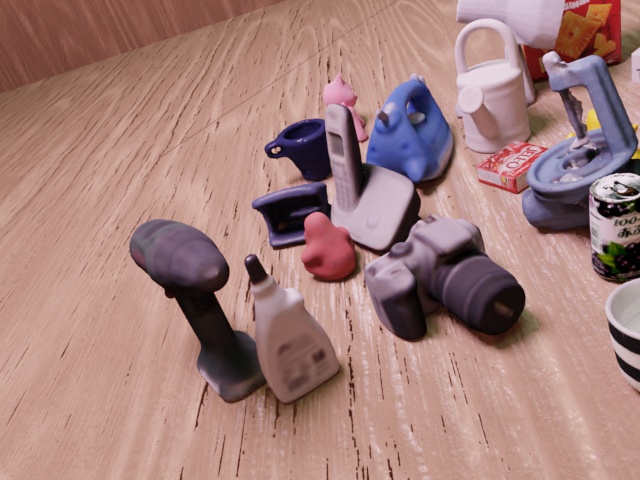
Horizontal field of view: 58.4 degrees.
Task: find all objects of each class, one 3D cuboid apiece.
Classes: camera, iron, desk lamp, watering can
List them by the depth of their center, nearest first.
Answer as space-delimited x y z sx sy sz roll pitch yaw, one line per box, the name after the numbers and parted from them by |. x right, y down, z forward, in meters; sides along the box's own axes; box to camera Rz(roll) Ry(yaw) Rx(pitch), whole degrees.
0.136 0.043 0.609 0.143 0.101 0.136 -28 33 -12 | camera
0.261 -0.237 0.876 0.100 0.194 0.173 -9 33 16 | watering can
0.146 -0.193 0.923 0.118 0.142 0.259 0 37 29 | iron
0.320 -0.335 0.974 0.202 0.214 0.118 -5 35 23 | desk lamp

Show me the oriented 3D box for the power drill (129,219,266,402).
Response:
-0.124 0.067 0.611 0.076 0.209 0.228 -35 35 -23 | power drill

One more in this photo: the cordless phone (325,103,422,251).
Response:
0.060 -0.086 0.766 0.094 0.185 0.147 -35 35 -22 | cordless phone

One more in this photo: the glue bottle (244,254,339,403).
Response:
-0.038 0.084 0.573 0.078 0.173 0.037 -29 33 -14 | glue bottle

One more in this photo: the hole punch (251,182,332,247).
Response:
-0.042 -0.054 0.863 0.108 0.091 0.101 -13 32 11 | hole punch

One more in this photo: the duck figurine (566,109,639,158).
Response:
0.375 -0.137 0.764 0.078 0.086 0.104 -37 36 -25 | duck figurine

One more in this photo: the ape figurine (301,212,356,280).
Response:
0.007 0.003 0.749 0.078 0.092 0.076 -27 32 -11 | ape figurine

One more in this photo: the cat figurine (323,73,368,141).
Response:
0.043 -0.258 1.101 0.067 0.118 0.127 -16 32 6 | cat figurine

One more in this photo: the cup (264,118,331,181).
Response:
-0.030 -0.146 0.992 0.118 0.095 0.091 -21 32 -2 | cup

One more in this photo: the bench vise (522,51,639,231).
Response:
0.322 -0.110 0.625 0.207 0.220 0.121 -9 33 17 | bench vise
